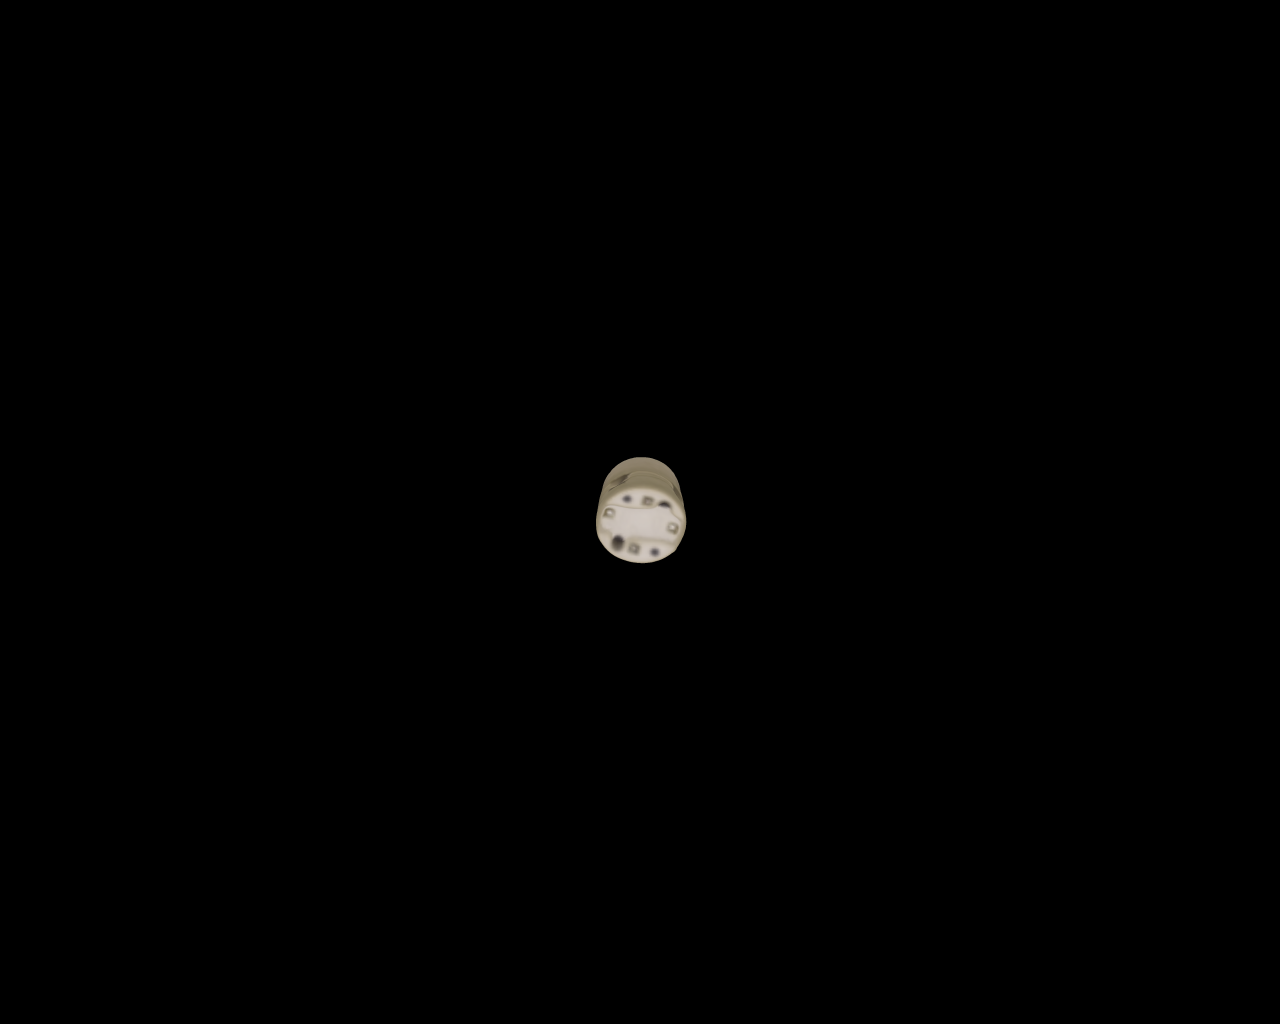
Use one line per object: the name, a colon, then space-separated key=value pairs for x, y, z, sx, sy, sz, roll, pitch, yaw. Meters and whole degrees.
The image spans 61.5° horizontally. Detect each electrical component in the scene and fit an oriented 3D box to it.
electrical component: x=0.001 y=-0.003 z=0.650 sx=0.055 sy=0.055 sz=0.047 roll=0 pitch=29 yaw=0
